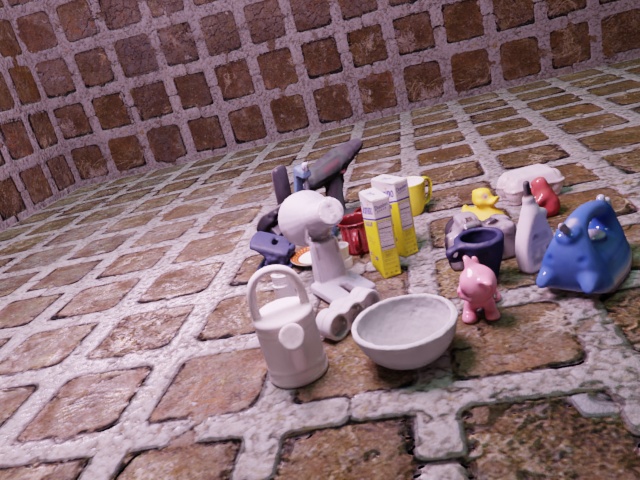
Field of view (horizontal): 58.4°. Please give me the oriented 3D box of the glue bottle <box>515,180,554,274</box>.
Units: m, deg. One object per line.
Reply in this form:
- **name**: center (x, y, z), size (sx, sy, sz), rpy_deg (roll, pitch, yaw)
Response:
- **glue bottle**: center (0.393, -0.028, 1.059), size (0.078, 0.173, 0.037), rpy_deg (-22, 21, -18)

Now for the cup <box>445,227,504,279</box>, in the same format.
- **cup**: center (0.292, 0.038, 1.071), size (0.118, 0.095, 0.091), rpy_deg (-21, 20, -17)

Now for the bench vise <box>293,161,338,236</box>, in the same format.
- **bench vise**: center (-0.053, -0.098, 1.508), size (0.206, 0.220, 0.122), rpy_deg (3, 26, 41)

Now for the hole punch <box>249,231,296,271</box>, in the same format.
- **hole punch**: center (-0.113, 0.022, 1.417), size (0.101, 0.091, 0.108), rpy_deg (-11, 20, 11)

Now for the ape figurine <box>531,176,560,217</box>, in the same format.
- **ape figurine**: center (0.502, -0.100, 1.300), size (0.078, 0.092, 0.075), rpy_deg (-29, 24, -35)

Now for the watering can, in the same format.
- **watering can**: center (-0.053, 0.132, 0.915), size (0.101, 0.194, 0.172), rpy_deg (-26, 22, -28)

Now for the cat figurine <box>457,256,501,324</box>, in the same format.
- **cat figurine**: center (0.264, 0.073, 0.961), size (0.067, 0.118, 0.128), rpy_deg (-9, 21, 18)

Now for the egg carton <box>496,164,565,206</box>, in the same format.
- **egg carton**: center (0.522, -0.140, 1.428), size (0.150, 0.069, 0.107), rpy_deg (-15, 19, -1)

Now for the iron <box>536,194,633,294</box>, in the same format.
- **iron**: center (0.470, -0.007, 0.993), size (0.118, 0.142, 0.259), rpy_deg (6, 28, 45)

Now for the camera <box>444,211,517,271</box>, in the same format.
- **camera**: center (0.320, -0.016, 1.190), size (0.143, 0.101, 0.136), rpy_deg (-15, 19, 1)

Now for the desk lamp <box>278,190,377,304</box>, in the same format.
- **desk lamp**: center (0.011, 0.004, 1.190), size (0.118, 0.214, 0.202), rpy_deg (-23, 21, -21)

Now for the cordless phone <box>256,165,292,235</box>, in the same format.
- **cordless phone**: center (-0.130, -0.113, 1.659), size (0.093, 0.185, 0.148), rpy_deg (5, 28, 44)

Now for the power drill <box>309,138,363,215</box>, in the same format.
- **power drill**: center (0.054, -0.156, 1.606), size (0.230, 0.209, 0.075), rpy_deg (-29, 24, -35)

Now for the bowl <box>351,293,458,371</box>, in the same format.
- **bowl**: center (0.137, 0.154, 0.897), size (0.167, 0.075, 0.167), rpy_deg (-13, 20, 5)

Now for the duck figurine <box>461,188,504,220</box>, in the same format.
- **duck figurine**: center (0.378, -0.081, 1.345), size (0.104, 0.086, 0.078), rpy_deg (4, 27, 43)
